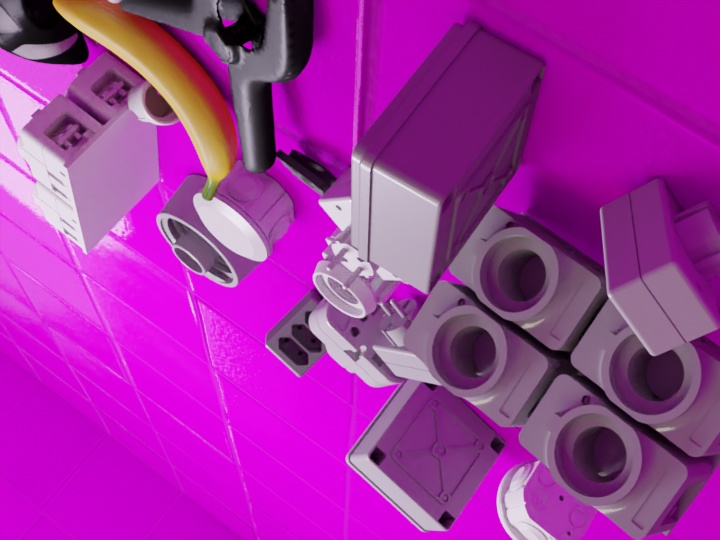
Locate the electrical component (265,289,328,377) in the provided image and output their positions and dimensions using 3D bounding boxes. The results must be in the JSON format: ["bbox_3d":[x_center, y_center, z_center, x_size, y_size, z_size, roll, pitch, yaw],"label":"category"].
[{"bbox_3d":[-0.052,0.055,1.037,0.047,0.066,0.076,44,-174,-11],"label":"electrical component"}]

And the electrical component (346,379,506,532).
[{"bbox_3d":[0.062,0.170,1.006,0.109,0.108,0.056,44,155,-10],"label":"electrical component"}]

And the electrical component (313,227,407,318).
[{"bbox_3d":[0.000,0.000,0.848,0.078,0.057,0.058,23,153,36],"label":"electrical component"}]

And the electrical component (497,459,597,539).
[{"bbox_3d":[0.166,0.204,0.946,0.080,0.080,0.051,40,153,-1],"label":"electrical component"}]

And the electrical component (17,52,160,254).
[{"bbox_3d":[-0.241,-0.103,0.970,0.060,0.105,0.186,37,158,6],"label":"electrical component"}]

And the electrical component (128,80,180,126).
[{"bbox_3d":[-0.166,-0.138,0.874,0.040,0.040,0.046,50,162,-24],"label":"electrical component"}]

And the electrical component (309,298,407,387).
[{"bbox_3d":[0.005,0.058,0.956,0.095,0.053,0.059,44,158,-9],"label":"electrical component"}]

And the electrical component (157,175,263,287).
[{"bbox_3d":[-0.142,-0.030,1.012,0.108,0.060,0.108,33,157,16],"label":"electrical component"}]

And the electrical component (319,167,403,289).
[{"bbox_3d":[0.005,-0.020,0.774,0.083,0.075,0.047,50,156,-23],"label":"electrical component"}]

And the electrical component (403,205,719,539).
[{"bbox_3d":[0.124,0.054,0.625,0.186,0.105,0.060,39,-165,31],"label":"electrical component"}]

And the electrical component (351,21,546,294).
[{"bbox_3d":[0.046,-0.060,0.591,0.056,0.108,0.108,31,157,14],"label":"electrical component"}]

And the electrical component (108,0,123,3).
[{"bbox_3d":[-0.179,-0.222,0.706,0.078,0.058,0.057,46,159,8],"label":"electrical component"}]

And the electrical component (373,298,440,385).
[{"bbox_3d":[0.042,0.050,0.890,0.066,0.047,0.076,5,139,55],"label":"electrical component"}]

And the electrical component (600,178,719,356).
[{"bbox_3d":[0.168,-0.011,0.548,0.076,0.083,0.047,-29,116,26],"label":"electrical component"}]

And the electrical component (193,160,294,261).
[{"bbox_3d":[-0.098,-0.050,0.917,0.080,0.051,0.080,33,157,16],"label":"electrical component"}]
